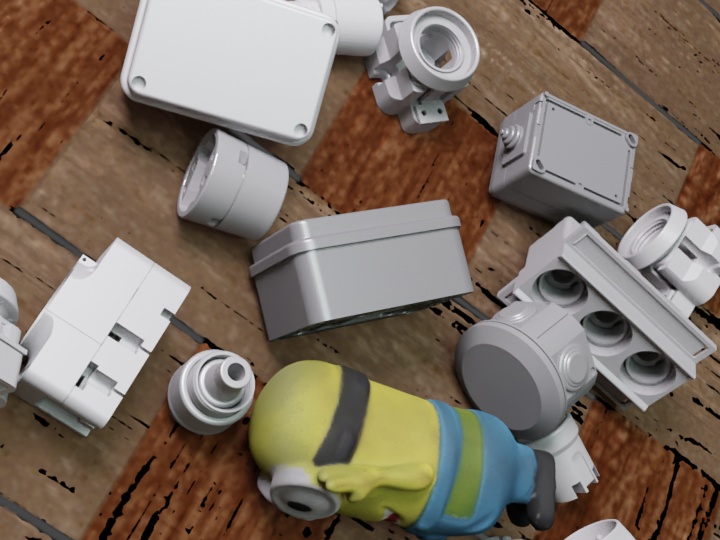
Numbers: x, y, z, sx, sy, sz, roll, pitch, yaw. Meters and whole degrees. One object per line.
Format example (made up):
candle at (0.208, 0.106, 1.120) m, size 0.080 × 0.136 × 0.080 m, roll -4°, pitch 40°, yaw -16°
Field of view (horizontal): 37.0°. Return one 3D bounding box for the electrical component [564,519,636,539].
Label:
electrical component at (0.148, 0.208, 0.668) m, size 0.079 × 0.044 × 0.077 m, roll -27°, pitch 88°, yaw -30°

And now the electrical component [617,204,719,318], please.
electrical component at (0.221, -0.009, 0.763) m, size 0.057 × 0.058 × 0.078 m, roll 41°, pitch 69°, yaw -11°

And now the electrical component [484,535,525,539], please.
electrical component at (0.096, 0.182, 0.639) m, size 0.048 × 0.062 × 0.048 m, roll 8°, pitch 71°, yaw -25°

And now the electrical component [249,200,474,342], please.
electrical component at (0.000, 0.000, 0.635) m, size 0.113 × 0.078 × 0.057 m, roll -10°, pitch 83°, yaw -29°

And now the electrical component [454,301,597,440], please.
electrical component at (0.103, 0.060, 0.669) m, size 0.051 × 0.080 × 0.080 m, roll -32°, pitch 91°, yaw -36°

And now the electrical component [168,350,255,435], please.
electrical component at (-0.078, 0.064, 0.584) m, size 0.043 × 0.062 × 0.043 m, roll 11°, pitch 65°, yaw -24°

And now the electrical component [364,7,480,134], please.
electrical component at (0.042, -0.137, 0.709) m, size 0.058 × 0.057 × 0.078 m, roll -11°, pitch 81°, yaw -29°

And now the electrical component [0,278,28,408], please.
electrical component at (-0.201, 0.034, 0.528) m, size 0.058 × 0.078 × 0.057 m, roll 50°, pitch 35°, yaw -52°

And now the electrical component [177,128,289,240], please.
electrical component at (-0.073, -0.048, 0.626) m, size 0.047 × 0.055 × 0.055 m, roll 21°, pitch 66°, yaw -24°

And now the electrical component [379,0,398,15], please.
electrical component at (0.017, -0.203, 0.729) m, size 0.035 × 0.035 × 0.061 m, roll 34°, pitch 60°, yaw -15°

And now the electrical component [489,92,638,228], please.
electrical component at (0.131, -0.073, 0.733) m, size 0.096 × 0.061 × 0.061 m, roll 21°, pitch 67°, yaw -20°

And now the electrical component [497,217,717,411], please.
electrical component at (0.164, 0.026, 0.715) m, size 0.121 × 0.079 × 0.063 m, roll 41°, pitch 33°, yaw -11°

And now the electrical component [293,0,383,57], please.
electrical component at (-0.022, -0.159, 0.693) m, size 0.078 × 0.040 × 0.040 m, roll -2°, pitch 76°, yaw -28°

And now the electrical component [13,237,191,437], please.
electrical component at (-0.141, 0.033, 0.568) m, size 0.056 × 0.050 × 0.089 m, roll 36°, pitch 63°, yaw -14°

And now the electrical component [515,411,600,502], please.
electrical component at (0.127, 0.119, 0.688) m, size 0.040 × 0.040 × 0.046 m, roll -35°, pitch 99°, yaw -31°

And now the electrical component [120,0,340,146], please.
electrical component at (-0.076, -0.123, 0.623) m, size 0.113 × 0.057 × 0.078 m, roll 14°, pitch 95°, yaw -16°
